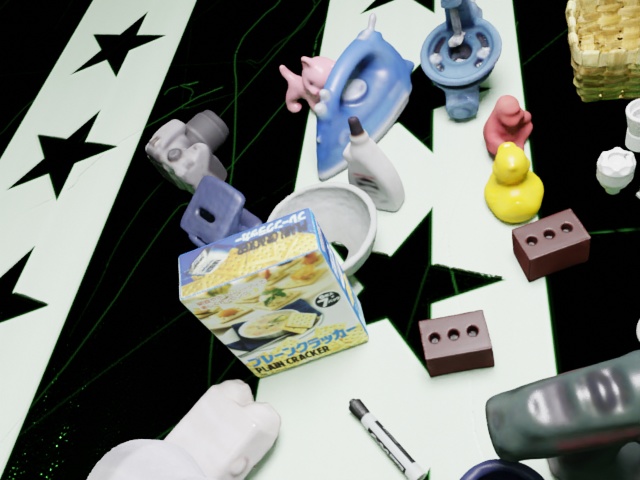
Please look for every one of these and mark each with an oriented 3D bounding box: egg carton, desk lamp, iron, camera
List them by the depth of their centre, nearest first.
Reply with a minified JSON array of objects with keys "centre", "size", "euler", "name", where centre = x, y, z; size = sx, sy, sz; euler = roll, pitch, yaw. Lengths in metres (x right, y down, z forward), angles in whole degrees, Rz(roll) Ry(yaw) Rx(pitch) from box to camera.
[{"centre":[-0.091,0.276,0.549],"size":[0.202,0.214,0.118],"euler":[0,56,22],"name":"desk lamp"},{"centre":[-0.120,0.244,0.677],"size":[0.107,0.070,0.150],"euler":[29,69,35],"name":"egg carton"},{"centre":[0.049,-0.233,0.918],"size":[0.118,0.142,0.258],"euler":[18,63,31],"name":"iron"},{"centre":[-0.219,-0.164,0.998],"size":[0.142,0.101,0.137],"euler":[30,70,35],"name":"camera"}]

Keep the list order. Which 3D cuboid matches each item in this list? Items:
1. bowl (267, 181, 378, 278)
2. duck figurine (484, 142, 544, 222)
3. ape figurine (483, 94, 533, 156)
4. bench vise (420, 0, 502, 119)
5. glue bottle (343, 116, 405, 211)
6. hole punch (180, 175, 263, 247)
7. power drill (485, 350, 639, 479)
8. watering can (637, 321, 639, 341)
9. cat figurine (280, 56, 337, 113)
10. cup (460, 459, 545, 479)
[{"centre":[0.007,0.003,0.803],"size":[0.167,0.075,0.167],"euler":[-10,52,14],"name":"bowl"},{"centre":[0.256,-0.083,0.762],"size":[0.077,0.086,0.104],"euler":[-9,53,16],"name":"duck figurine"},{"centre":[0.266,-0.166,0.815],"size":[0.078,0.092,0.076],"euler":[-30,50,-2],"name":"ape figurine"},{"centre":[0.203,-0.325,0.875],"size":[0.121,0.220,0.207],"euler":[-15,51,11],"name":"bench vise"},{"centre":[0.066,-0.108,0.798],"size":[0.077,0.173,0.037],"euler":[12,61,29],"name":"glue bottle"},{"centre":[-0.159,-0.032,0.883],"size":[0.108,0.091,0.101],"euler":[30,70,35],"name":"hole punch"},{"centre":[0.265,0.159,0.499],"size":[0.229,0.209,0.075],"euler":[-15,51,11],"name":"power drill"},{"centre":[0.384,0.057,0.538],"size":[0.100,0.194,0.173],"euler":[32,71,36],"name":"watering can"},{"centre":[-0.014,-0.278,0.991],"size":[0.127,0.118,0.067],"euler":[17,63,31],"name":"cat figurine"},{"centre":[0.182,0.268,0.525],"size":[0.092,0.095,0.117],"euler":[-41,51,-11],"name":"cup"}]
